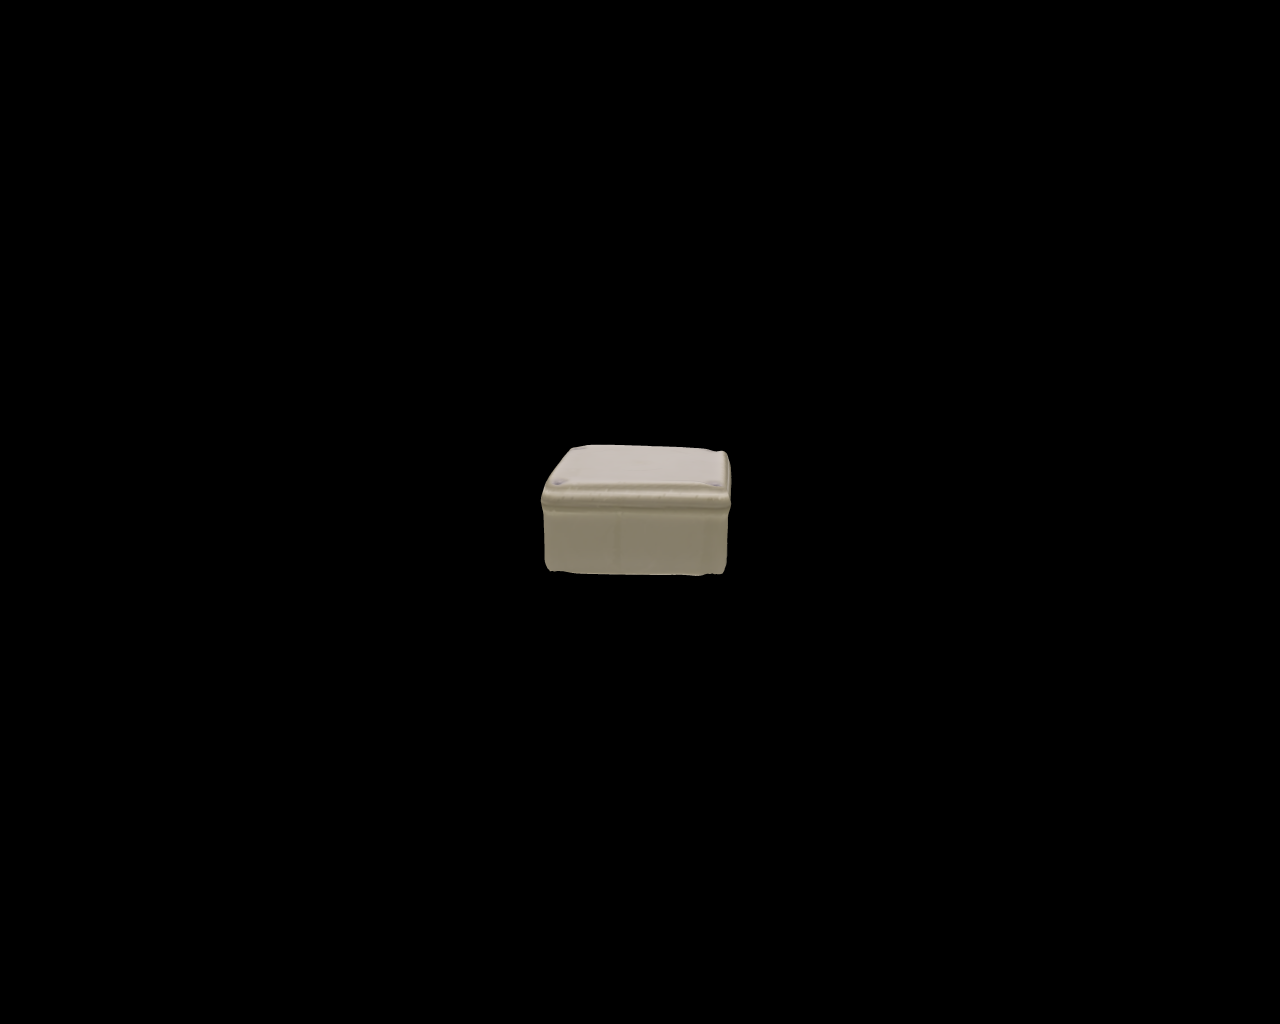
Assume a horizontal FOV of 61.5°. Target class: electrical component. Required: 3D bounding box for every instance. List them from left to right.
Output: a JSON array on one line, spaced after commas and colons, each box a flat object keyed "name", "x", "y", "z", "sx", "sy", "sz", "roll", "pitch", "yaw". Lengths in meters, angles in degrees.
[{"name": "electrical component", "x": 0.001, "y": -0.003, "z": 0.650, "sx": 0.109, "sy": 0.056, "sz": 0.109, "roll": 1, "pitch": 16, "yaw": 5}]
